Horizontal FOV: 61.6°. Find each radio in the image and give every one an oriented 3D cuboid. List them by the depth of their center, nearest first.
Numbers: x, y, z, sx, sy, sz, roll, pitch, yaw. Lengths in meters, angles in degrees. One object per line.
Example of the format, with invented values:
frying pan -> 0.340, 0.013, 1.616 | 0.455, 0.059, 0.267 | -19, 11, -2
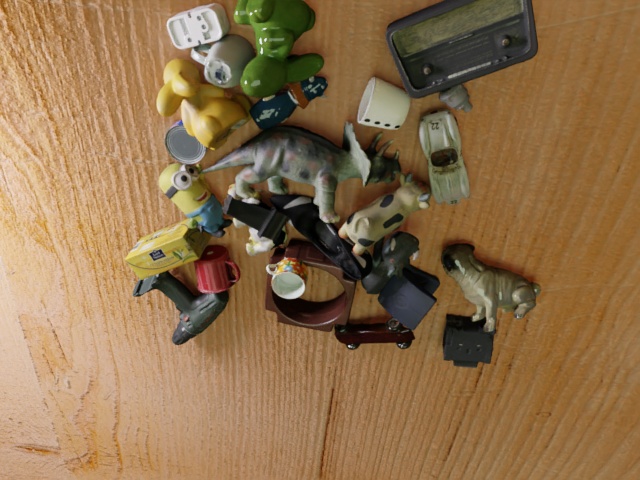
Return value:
radio -> 0.236, -0.334, 0.899 | 0.230, 0.073, 0.131 | -15, 120, 19

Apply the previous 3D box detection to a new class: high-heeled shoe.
high-heeled shoe -> -0.002, -0.003, 1.120 | 0.249, 0.145, 0.086 | 24, 124, -9

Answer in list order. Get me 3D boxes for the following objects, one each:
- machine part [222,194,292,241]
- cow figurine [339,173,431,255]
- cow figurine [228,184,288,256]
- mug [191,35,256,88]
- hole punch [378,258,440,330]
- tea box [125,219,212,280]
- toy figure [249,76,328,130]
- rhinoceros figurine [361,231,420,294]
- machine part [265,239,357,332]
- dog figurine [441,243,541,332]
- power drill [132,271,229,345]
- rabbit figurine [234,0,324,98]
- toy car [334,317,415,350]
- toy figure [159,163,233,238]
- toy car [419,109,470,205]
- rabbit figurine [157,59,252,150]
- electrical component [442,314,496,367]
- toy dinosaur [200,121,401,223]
machine part -> -0.135, -0.048, 1.100 | 0.139, 0.039, 0.084 | 27, 119, -23
cow figurine -> 0.137, -0.059, 1.062 | 0.085, 0.195, 0.127 | 56, 165, 10
cow figurine -> -0.134, -0.051, 1.156 | 0.098, 0.068, 0.167 | -12, 124, 11
mug -> -0.176, -0.319, 0.958 | 0.109, 0.107, 0.080 | 24, 123, -9
hole punch -> 0.198, 0.127, 1.212 | 0.116, 0.092, 0.142 | 25, 128, -3
tea box -> -0.343, 0.017, 1.220 | 0.170, 0.098, 0.068 | -18, 119, 22
toy figure -> -0.058, -0.262, 0.999 | 0.154, 0.064, 0.058 | -30, 78, 7
rhinoceros figurine -> 0.143, 0.044, 1.145 | 0.073, 0.112, 0.190 | 29, 135, -7
machine part -> -0.020, 0.104, 1.233 | 0.201, 0.087, 0.201 | 10, 123, 2
dog figurine -> 0.366, 0.074, 1.151 | 0.172, 0.121, 0.190 | -27, 101, -12
power drill -> -0.354, 0.159, 1.321 | 0.232, 0.086, 0.207 | -35, 114, 25
rabbit figurine -> -0.081, -0.325, 0.924 | 0.159, 0.121, 0.170 | 8, 103, -39
toy car -> 0.130, 0.222, 1.295 | 0.202, 0.053, 0.089 | -9, 130, 28
toy figure -> -0.269, -0.082, 1.151 | 0.089, 0.082, 0.180 | -23, 120, 21
toy car -> 0.240, -0.153, 1.032 | 0.074, 0.056, 0.201 | -11, 121, 16
rabbit figurine -> -0.233, -0.257, 0.993 | 0.122, 0.162, 0.173 | -34, 90, 25
electrical component -> 0.354, 0.245, 1.284 | 0.115, 0.058, 0.134 | 2, 124, 10
toy dinosaur -> -0.045, -0.158, 1.047 | 0.405, 0.131, 0.192 | 14, 112, 5
